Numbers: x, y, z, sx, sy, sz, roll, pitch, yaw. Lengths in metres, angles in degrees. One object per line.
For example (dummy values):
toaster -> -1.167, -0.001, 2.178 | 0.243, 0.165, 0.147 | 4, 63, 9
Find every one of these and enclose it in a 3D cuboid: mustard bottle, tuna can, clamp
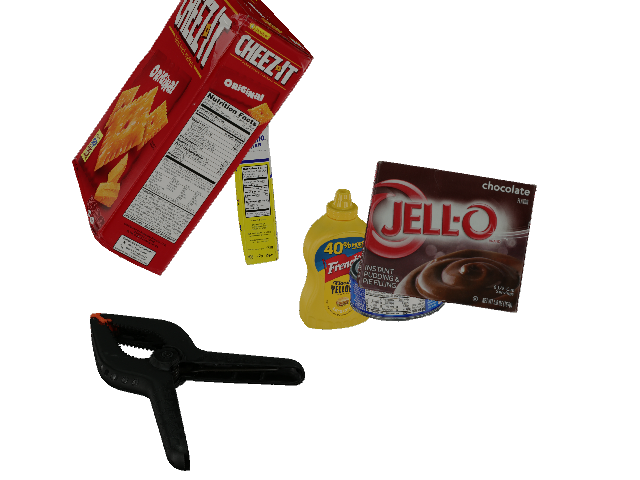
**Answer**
mustard bottle -> 0.024, 0.022, 1.418 | 0.096, 0.192, 0.058 | -5, 26, -17
tuna can -> 0.068, 0.038, 0.947 | 0.086, 0.034, 0.086 | -3, 21, 1
clamp -> -0.130, 0.117, 0.988 | 0.164, 0.036, 0.210 | -26, 42, -38

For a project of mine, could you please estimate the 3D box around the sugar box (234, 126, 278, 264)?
sugar box -> -0.081, -0.069, 1.288 | 0.048, 0.176, 0.093 | -8, 25, -5

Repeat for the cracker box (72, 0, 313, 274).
cracker box -> -0.114, -0.103, 0.870 | 0.072, 0.214, 0.164 | 29, 15, -30

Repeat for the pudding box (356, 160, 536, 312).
pudding box -> 0.088, -0.003, 0.746 | 0.113, 0.090, 0.039 | 9, 0, 2
